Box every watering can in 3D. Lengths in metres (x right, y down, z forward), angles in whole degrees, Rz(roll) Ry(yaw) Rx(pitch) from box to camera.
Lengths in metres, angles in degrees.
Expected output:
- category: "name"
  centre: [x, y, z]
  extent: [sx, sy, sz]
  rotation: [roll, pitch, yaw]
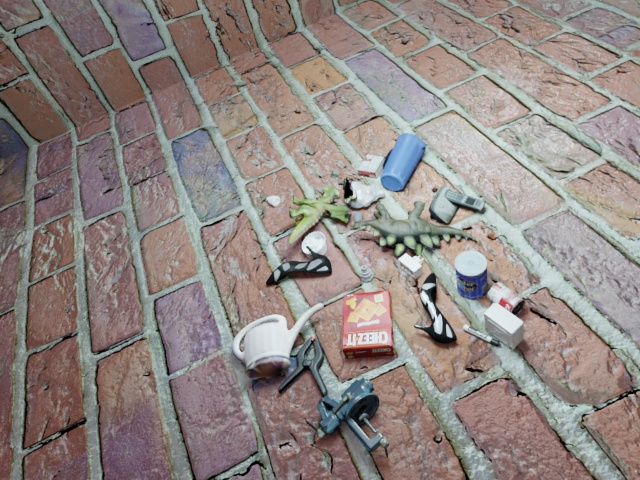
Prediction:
- category: "watering can"
  centre: [-0.140, 0.340, 1.733]
  extent: [0.346, 0.102, 0.230]
  rotation: [-20, 44, 9]

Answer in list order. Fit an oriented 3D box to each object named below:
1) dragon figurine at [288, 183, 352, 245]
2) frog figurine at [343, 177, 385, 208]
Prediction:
- category: "dragon figurine"
  centre: [0.006, -0.105, 2.086]
  extent: [0.242, 0.119, 0.420]
  rotation: [-3, 37, 7]
- category: "frog figurine"
  centre: [0.183, -0.190, 2.149]
  extent: [0.159, 0.120, 0.140]
  rotation: [4, 28, -27]
